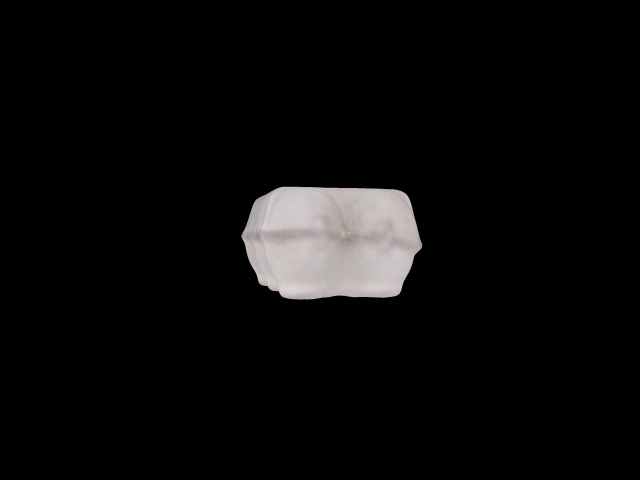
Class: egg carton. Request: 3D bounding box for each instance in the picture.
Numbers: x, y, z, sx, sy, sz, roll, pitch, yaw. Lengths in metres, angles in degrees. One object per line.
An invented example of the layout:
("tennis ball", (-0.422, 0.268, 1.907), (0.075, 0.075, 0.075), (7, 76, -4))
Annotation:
("egg carton", (0.004, 0.001, 0.400), (0.107, 0.069, 0.150), (0, 0, -15))
